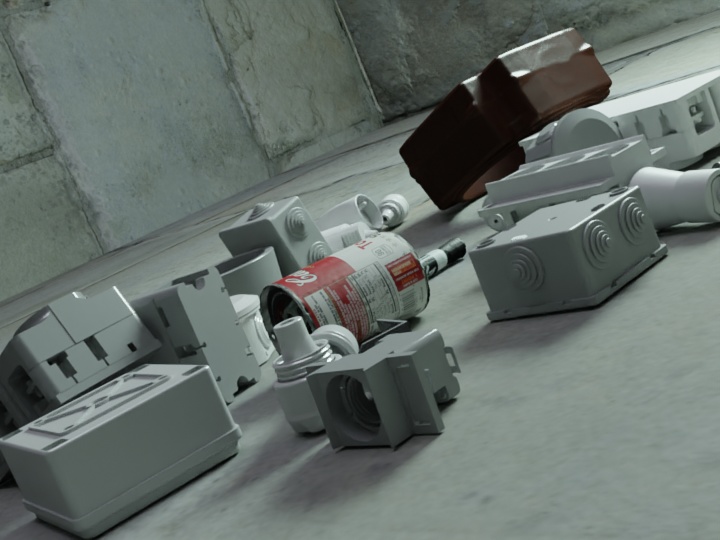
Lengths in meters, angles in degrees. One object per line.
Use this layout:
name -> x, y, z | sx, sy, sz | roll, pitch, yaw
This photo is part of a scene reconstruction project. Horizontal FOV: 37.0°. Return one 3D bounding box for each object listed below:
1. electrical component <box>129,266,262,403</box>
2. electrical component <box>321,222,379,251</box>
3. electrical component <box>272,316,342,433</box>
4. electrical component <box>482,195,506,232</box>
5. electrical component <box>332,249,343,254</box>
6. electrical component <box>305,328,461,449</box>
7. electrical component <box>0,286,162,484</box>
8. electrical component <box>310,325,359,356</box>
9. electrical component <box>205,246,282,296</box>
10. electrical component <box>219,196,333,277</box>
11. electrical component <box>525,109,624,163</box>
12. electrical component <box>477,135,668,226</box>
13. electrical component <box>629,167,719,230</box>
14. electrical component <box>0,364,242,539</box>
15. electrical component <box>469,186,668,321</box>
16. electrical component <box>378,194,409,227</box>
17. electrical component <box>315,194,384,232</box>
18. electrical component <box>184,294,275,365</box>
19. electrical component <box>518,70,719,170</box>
electrical component -> -0.120, 0.051, 0.770 | 0.056, 0.089, 0.050 | -16, 11, 32
electrical component -> -0.017, -0.024, 1.105 | 0.081, 0.043, 0.043 | -18, 10, 23
electrical component -> -0.030, 0.058, 0.609 | 0.043, 0.062, 0.043 | -22, 9, 3
electrical component -> 0.126, -0.052, 0.940 | 0.040, 0.040, 0.078 | -18, 10, 23
electrical component -> 0.000, 0.000, 0.945 | 0.046, 0.040, 0.040 | -7, 17, 39
electrical component -> 0.015, 0.060, 0.558 | 0.081, 0.042, 0.064 | -11, 13, 47
electrical component -> -0.218, 0.080, 0.758 | 0.089, 0.061, 0.150 | -32, -9, -45
electrical component -> -0.020, 0.055, 0.670 | 0.044, 0.044, 0.065 | -21, 5, 5
electrical component -> -0.119, 0.027, 0.997 | 0.108, 0.060, 0.108 | -21, 9, 4
electrical component -> -0.078, -0.020, 1.059 | 0.100, 0.099, 0.048 | -11, 27, 49
electrical component -> 0.187, -0.095, 0.927 | 0.080, 0.080, 0.051 | -27, 5, -29
electrical component -> 0.159, -0.051, 0.791 | 0.079, 0.063, 0.121 | -29, 11, -35
electrical component -> 0.216, -0.048, 0.713 | 0.044, 0.044, 0.065 | -28, 15, -30
electrical component -> -0.143, 0.102, 0.637 | 0.109, 0.056, 0.109 | -28, 11, -31
electrical component -> 0.129, -0.011, 0.676 | 0.100, 0.048, 0.100 | -29, 11, -40
electrical component -> 0.035, -0.066, 1.252 | 0.035, 0.035, 0.061 | -19, 12, 20
electrical component -> -0.007, -0.042, 1.163 | 0.077, 0.043, 0.079 | -35, -21, 29
electrical component -> -0.109, 0.055, 0.846 | 0.080, 0.051, 0.080 | -21, 9, 4
electrical component -> 0.255, -0.125, 0.992 | 0.105, 0.060, 0.186 | -28, 11, -34
